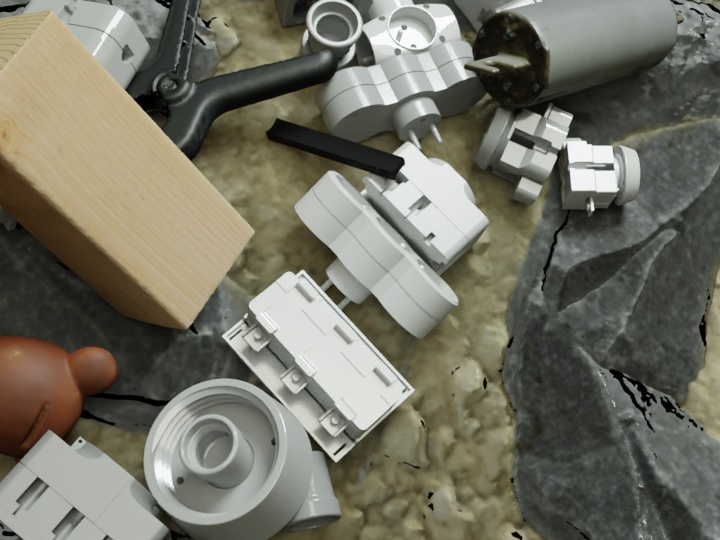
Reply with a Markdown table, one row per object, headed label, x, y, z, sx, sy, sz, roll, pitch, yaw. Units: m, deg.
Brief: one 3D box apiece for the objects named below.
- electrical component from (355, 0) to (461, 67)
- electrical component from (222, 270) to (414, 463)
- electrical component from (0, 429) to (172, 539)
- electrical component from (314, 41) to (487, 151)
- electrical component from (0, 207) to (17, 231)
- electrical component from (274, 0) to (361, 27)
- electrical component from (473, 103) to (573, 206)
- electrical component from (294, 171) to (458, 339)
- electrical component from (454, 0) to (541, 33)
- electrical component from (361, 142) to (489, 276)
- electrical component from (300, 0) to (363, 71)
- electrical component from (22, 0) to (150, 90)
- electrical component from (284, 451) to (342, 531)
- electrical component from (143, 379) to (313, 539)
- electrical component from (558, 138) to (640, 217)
| label | x | y | z | sx | sy | sz | roll | pitch | yaw |
| --- | --- | --- | --- | --- | --- | --- | --- | --- | --- |
| electrical component | 0.032 | -0.202 | 0.884 | 0.077 | 0.044 | 0.079 | -19 | 74 | -16 |
| electrical component | -0.028 | 0.064 | 0.766 | 0.079 | 0.063 | 0.121 | -40 | 81 | -20 |
| electrical component | -0.164 | 0.155 | 0.660 | 0.089 | 0.150 | 0.061 | 38 | 70 | 5 |
| electrical component | 0.041 | -0.127 | 0.850 | 0.138 | 0.052 | 0.073 | -18 | 69 | -16 |
| electrical component | -0.265 | -0.101 | 0.780 | 0.063 | 0.078 | 0.121 | -27 | 76 | -38 |
| electrical component | -0.040 | -0.249 | 0.887 | 0.066 | 0.047 | 0.076 | -12 | 73 | -14 |
| electrical component | 0.126 | -0.099 | 0.855 | 0.057 | 0.058 | 0.078 | 24 | 83 | 1 |
| electrical component | 0.000 | 0.000 | 0.801 | 0.074 | 0.052 | 0.138 | -45 | 84 | 11 |
| electrical component | 0.111 | -0.235 | 0.900 | 0.042 | 0.063 | 0.081 | -30 | 77 | -18 |
| electrical component | 0.050 | -0.048 | 0.827 | 0.056 | 0.050 | 0.089 | -41 | 81 | -20 |
| electrical component | -0.024 | -0.184 | 0.861 | 0.045 | 0.055 | 0.045 | 3 | 70 | -9 |
| electrical component | -0.216 | -0.163 | 0.807 | 0.095 | 0.053 | 0.059 | 15 | 65 | 25 |
| electrical component | -0.037 | 0.153 | 0.745 | 0.040 | 0.040 | 0.046 | -8 | 66 | -13 |
| electrical component | -0.091 | 0.124 | 0.714 | 0.108 | 0.060 | 0.108 | -6 | 63 | 11 |
| electrical component | 0.193 | -0.076 | 0.866 | 0.055 | 0.048 | 0.066 | 0 | 69 | -2 |
